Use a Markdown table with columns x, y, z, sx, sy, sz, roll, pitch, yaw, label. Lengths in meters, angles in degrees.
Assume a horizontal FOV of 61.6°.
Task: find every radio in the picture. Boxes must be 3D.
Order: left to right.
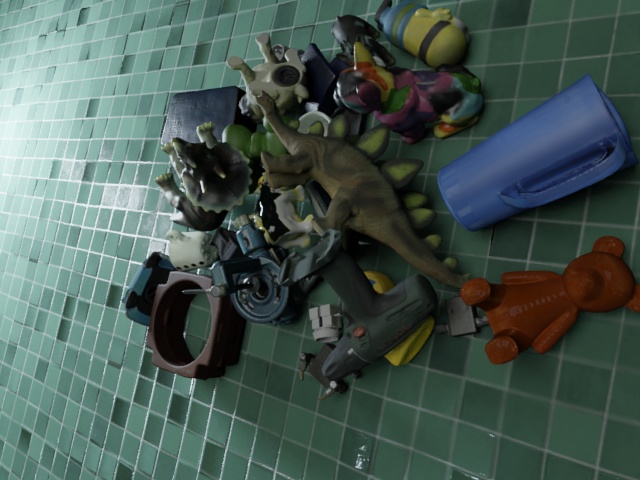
| x | y | z | sx | sy | sz | roll | pitch | yaw | label |
| --- | --- | --- | --- | --- | --- | --- | --- | --- | --- |
| -0.246 | -0.263 | 1.199 | 0.230 | 0.073 | 0.131 | 5 | 81 | 35 | radio |

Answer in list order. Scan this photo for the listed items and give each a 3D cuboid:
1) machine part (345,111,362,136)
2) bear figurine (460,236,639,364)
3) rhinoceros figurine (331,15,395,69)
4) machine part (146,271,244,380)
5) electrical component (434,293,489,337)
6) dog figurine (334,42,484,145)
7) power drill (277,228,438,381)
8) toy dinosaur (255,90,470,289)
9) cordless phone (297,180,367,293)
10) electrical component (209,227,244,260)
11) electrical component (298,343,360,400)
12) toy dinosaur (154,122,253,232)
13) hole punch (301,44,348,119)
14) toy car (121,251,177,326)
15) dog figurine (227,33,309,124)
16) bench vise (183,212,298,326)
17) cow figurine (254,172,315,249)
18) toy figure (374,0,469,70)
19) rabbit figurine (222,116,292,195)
| x | y | z | sx | sy | sz | roll | pitch | yaw | label |
| --- | --- | --- | --- | --- | --- | --- | --- | --- | --- |
| 0.051 | -0.189 | 0.991 | 0.084 | 0.039 | 0.138 | 20 | 93 | 42 | machine part |
| 0.306 | 0.075 | 0.694 | 0.196 | 0.132 | 0.120 | -30 | 68 | 33 | bear figurine |
| 0.077 | -0.334 | 0.961 | 0.073 | 0.112 | 0.190 | -33 | 54 | 23 | rhinoceros figurine |
| -0.251 | 0.170 | 1.093 | 0.202 | 0.087 | 0.201 | 6 | 83 | 35 | machine part |
| 0.215 | 0.112 | 0.813 | 0.094 | 0.021 | 0.063 | -19 | 68 | 32 | electrical component |
| 0.132 | -0.231 | 0.831 | 0.192 | 0.219 | 0.108 | -9 | 78 | 35 | dog figurine |
| 0.035 | 0.097 | 0.775 | 0.232 | 0.086 | 0.207 | -36 | 105 | 25 | power drill |
| 0.067 | -0.066 | 0.828 | 0.198 | 0.105 | 0.471 | -39 | 82 | -9 | toy dinosaur |
| -0.003 | -0.003 | 0.968 | 0.184 | 0.088 | 0.147 | -51 | 55 | 36 | cordless phone |
| -0.160 | 0.029 | 1.067 | 0.119 | 0.074 | 0.047 | 43 | 105 | 38 | electrical component |
| 0.011 | 0.222 | 0.919 | 0.102 | 0.045 | 0.078 | 43 | 106 | 34 | electrical component |
| -0.237 | -0.088 | 1.081 | 0.192 | 0.131 | 0.404 | 59 | 153 | 19 | toy dinosaur |
| 0.002 | -0.294 | 1.021 | 0.116 | 0.092 | 0.142 | -45 | 61 | 24 | hole punch |
| -0.376 | 0.107 | 1.189 | 0.103 | 0.109 | 0.161 | -3 | 68 | 52 | toy car |
| -0.085 | -0.273 | 1.044 | 0.121 | 0.190 | 0.172 | -34 | 68 | -12 | dog figurine |
| -0.122 | 0.053 | 0.945 | 0.129 | 0.240 | 0.223 | -15 | 87 | 24 | bench vise |
| -0.076 | -0.063 | 0.932 | 0.068 | 0.098 | 0.167 | 115 | 141 | -51 | cow figurine |
| 0.171 | -0.351 | 0.918 | 0.180 | 0.082 | 0.089 | 34 | 110 | 31 | toy figure |
| -0.114 | -0.173 | 1.060 | 0.170 | 0.121 | 0.159 | 13 | 108 | 25 | rabbit figurine |
